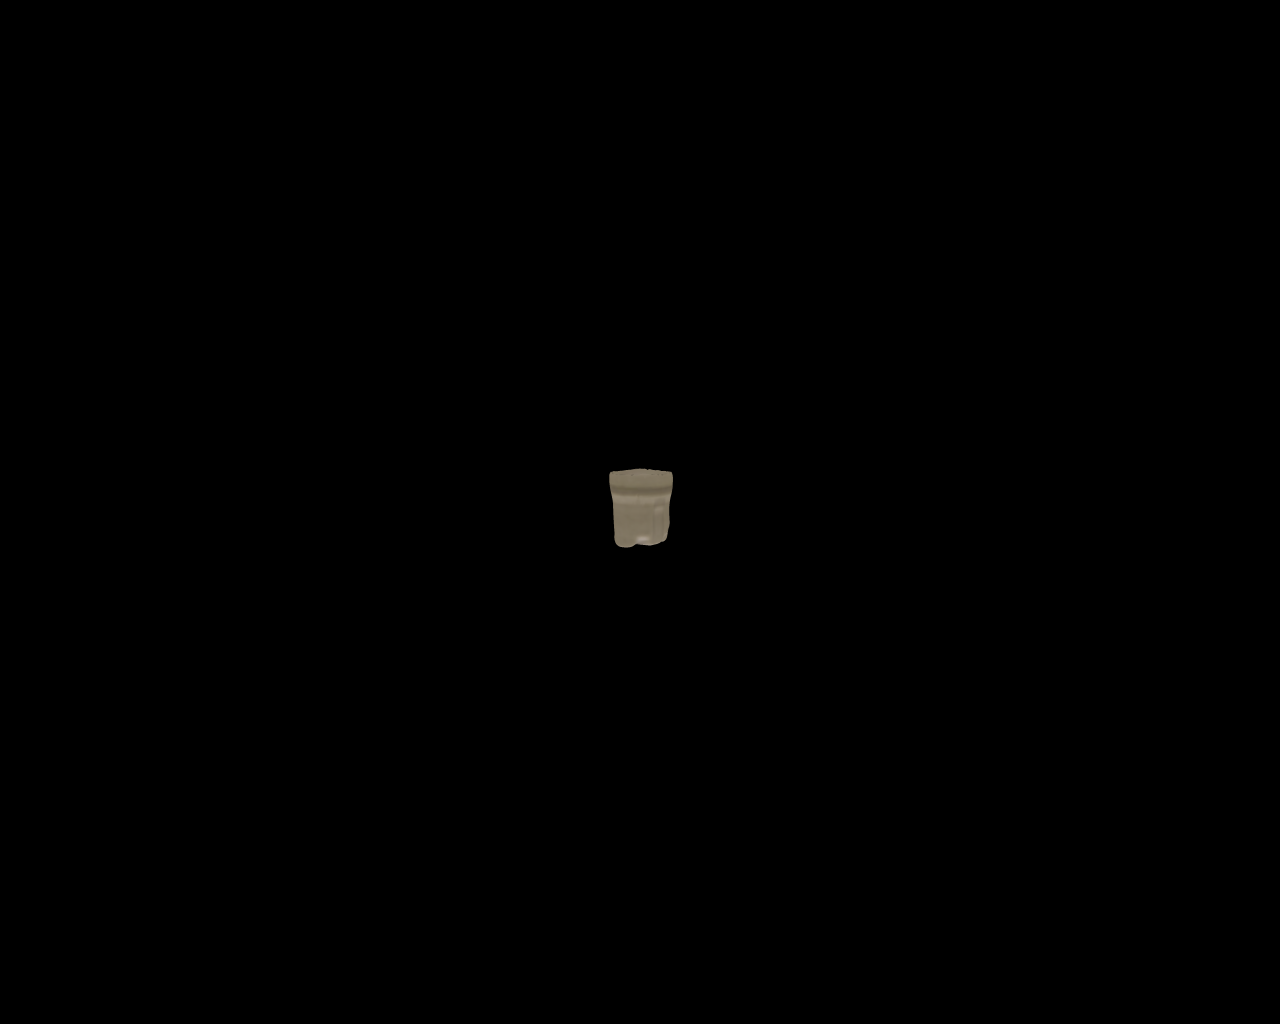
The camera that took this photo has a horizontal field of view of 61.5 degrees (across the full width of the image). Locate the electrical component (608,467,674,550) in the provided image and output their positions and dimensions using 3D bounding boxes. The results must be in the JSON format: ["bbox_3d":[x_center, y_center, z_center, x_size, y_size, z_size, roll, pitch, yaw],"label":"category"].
[{"bbox_3d":[0.001,-0.003,0.650,0.040,0.046,0.040,0,9,0],"label":"electrical component"}]
